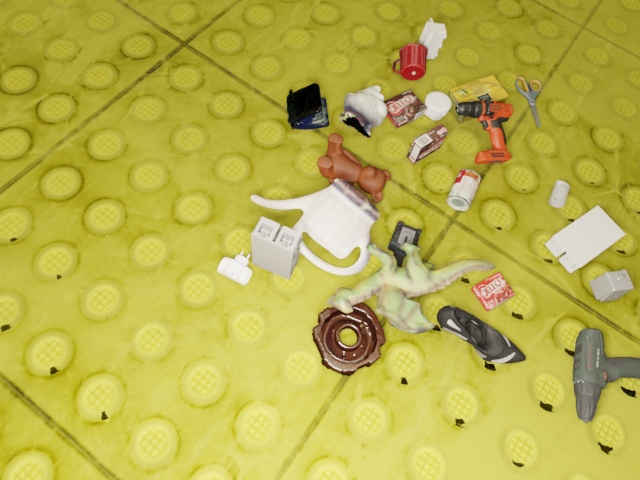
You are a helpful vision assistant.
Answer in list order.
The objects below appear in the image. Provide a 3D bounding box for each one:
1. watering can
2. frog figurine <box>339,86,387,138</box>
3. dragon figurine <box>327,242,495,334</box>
[{"bbox_3d":[0.004,-0.067,1.335,0.348,0.104,0.224,41,93,4],"label":"watering can"},{"bbox_3d":[0.143,-0.407,1.536,0.138,0.120,0.161,26,75,28],"label":"frog figurine"},{"bbox_3d":[0.221,0.126,1.228,0.410,0.119,0.249,1,45,8],"label":"dragon figurine"}]
